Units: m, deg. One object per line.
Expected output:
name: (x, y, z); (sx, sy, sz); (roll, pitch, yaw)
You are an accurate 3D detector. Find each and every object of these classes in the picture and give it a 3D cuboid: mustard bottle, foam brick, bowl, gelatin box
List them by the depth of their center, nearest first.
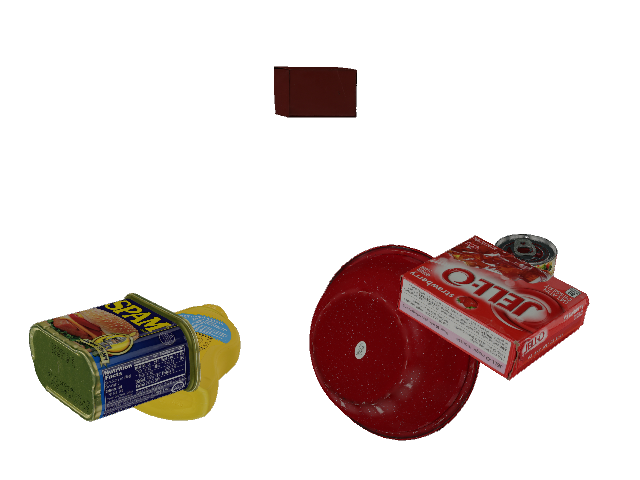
gelatin box: (0.103, 0.037, 0.641); (0.073, 0.030, 0.089); (-25, 43, -38)
bowl: (0.046, 0.085, 0.862); (0.162, 0.162, 0.055); (0, 0, 36)
foam brick: (-0.006, -0.157, 1.130); (0.078, 0.051, 0.053); (-2, 12, -19)
mustard bottle: (-0.138, 0.118, 1.137); (0.096, 0.058, 0.191); (9, 24, 9)

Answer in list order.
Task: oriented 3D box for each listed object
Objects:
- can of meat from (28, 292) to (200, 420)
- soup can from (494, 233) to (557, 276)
can of meat: (-0.149, 0.082, 0.766); (0.083, 0.057, 0.102); (-15, 23, -37)
soup can: (0.226, 0.053, 1.193); (0.068, 0.102, 0.068); (-1, 28, 0)
